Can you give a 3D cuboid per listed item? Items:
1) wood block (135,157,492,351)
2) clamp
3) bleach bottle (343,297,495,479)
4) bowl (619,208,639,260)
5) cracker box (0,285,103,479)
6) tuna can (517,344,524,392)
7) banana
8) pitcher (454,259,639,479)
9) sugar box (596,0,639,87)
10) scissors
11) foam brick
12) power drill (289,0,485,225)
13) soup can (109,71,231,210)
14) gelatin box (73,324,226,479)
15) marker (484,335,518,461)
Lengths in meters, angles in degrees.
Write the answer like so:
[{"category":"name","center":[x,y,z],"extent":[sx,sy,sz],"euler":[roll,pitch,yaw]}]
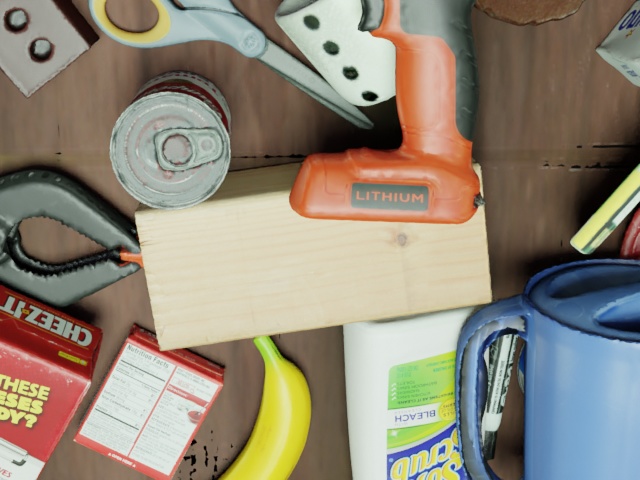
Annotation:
[{"category":"wood block","center":[-0.004,0.001,0.678],"extent":[0.206,0.090,0.091],"euler":[-8,106,-1]},{"category":"clamp","center":[-0.217,0.006,0.693],"extent":[0.210,0.036,0.165],"euler":[13,107,-4]},{"category":"bleach bottle","center":[0.073,0.156,0.743],"extent":[0.102,0.068,0.251],"euler":[-11,112,-14]},{"category":"bowl","center":[0.282,0.025,0.699],"extent":[0.162,0.055,0.162],"euler":[6,101,34]},{"category":"cracker box","center":[-0.259,0.120,0.687],"extent":[0.164,0.072,0.214],"euler":[26,113,-15]},{"category":"tuna can","center":[0.184,0.094,0.747],"extent":[0.086,0.034,0.086],"euler":[-1,106,-2]},{"category":"banana","center":[-0.058,0.159,0.751],"extent":[0.069,0.037,0.198],"euler":[31,101,6]},{"category":"pitcher","center":[0.179,0.141,0.680],"extent":[0.144,0.149,0.243],"euler":[-17,116,-40]},{"category":"sugar box","center":[0.250,-0.168,0.644],"extent":[0.048,0.093,0.176],"euler":[39,100,-12]},{"category":"scissors","center":[-0.064,-0.119,0.677],"extent":[0.096,0.016,0.201],"euler":[-38,104,9]},{"category":"foam brick","center":[-0.179,-0.135,0.646],"extent":[0.053,0.051,0.078],"euler":[-37,105,7]},{"category":"power drill","center":[0.026,-0.105,0.573],"extent":[0.184,0.057,0.188],"euler":[4,106,-3]},{"category":"soup can","center":[-0.087,-0.063,0.647],"extent":[0.068,0.102,0.068],"euler":[-1,106,-4]},{"category":"gelatin box","center":[-0.117,0.113,0.735],"extent":[0.073,0.030,0.089],"euler":[27,103,-9]},{"category":"marker","center":[0.124,0.102,0.753],"extent":[0.020,0.020,0.121],"euler":[7,106,-6]}]
